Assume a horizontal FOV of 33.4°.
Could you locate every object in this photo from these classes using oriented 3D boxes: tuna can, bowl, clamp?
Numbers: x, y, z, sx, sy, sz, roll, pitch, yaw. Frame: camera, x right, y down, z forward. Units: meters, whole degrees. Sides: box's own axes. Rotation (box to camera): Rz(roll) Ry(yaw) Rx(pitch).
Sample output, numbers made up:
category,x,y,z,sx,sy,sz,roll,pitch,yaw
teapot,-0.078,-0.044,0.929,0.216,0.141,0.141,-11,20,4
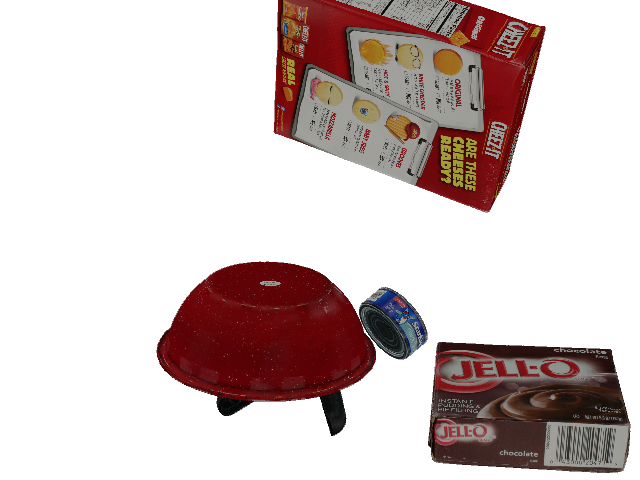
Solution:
category,x,y,z,sx,sy,sz,roll,pitch,yaw
tuna can,0.086,0.100,1.277,0.033,0.086,0.086,-37,17,-24
bowl,-0.038,0.056,0.776,0.162,0.055,0.162,2,19,-1
clamp,-0.003,0.114,0.978,0.120,0.039,0.171,17,45,25

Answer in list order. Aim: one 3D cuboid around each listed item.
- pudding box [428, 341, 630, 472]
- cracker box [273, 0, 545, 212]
category,x,y,z,sx,sy,sz,roll,pitch,yaw
pudding box,0.124,0.099,0.646,0.113,0.039,0.090,3,24,7
cracker box,0.069,-0.135,0.916,0.214,0.164,0.072,21,50,14
